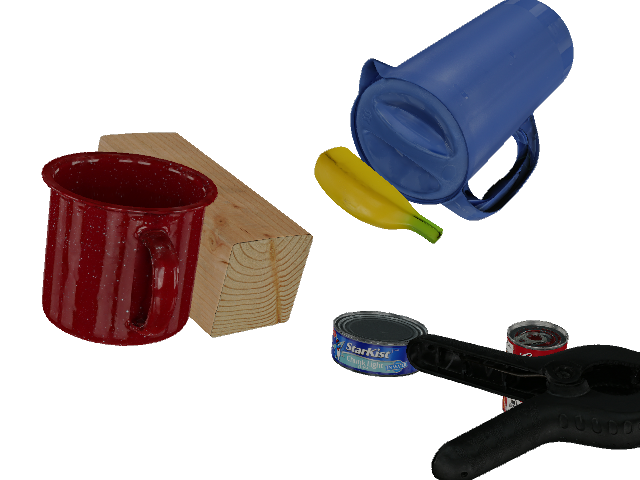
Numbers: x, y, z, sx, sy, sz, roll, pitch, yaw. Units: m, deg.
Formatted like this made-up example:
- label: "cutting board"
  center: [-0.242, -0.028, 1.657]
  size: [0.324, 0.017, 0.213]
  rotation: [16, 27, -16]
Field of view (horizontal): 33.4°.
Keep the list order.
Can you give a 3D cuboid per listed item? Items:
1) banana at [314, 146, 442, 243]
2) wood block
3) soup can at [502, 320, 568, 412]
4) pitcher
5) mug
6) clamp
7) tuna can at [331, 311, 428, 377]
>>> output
- label: "banana"
  center: [0.027, -0.040, 0.805]
  size: [0.069, 0.037, 0.198]
  rotation: [40, 4, -23]
- label: "wood block"
  center: [-0.113, -0.012, 0.947]
  size: [0.090, 0.091, 0.206]
  rotation: [-8, 34, -43]
- label: "soup can"
  center: [0.243, 0.151, 1.215]
  size: [0.068, 0.102, 0.068]
  rotation: [0, 22, 0]
- label: "pitcher"
  center: [0.156, -0.139, 1.059]
  size: [0.145, 0.149, 0.242]
  rotation: [23, 45, 31]
- label: "mug"
  center: [-0.101, 0.009, 0.570]
  size: [0.093, 0.081, 0.117]
  rotation: [-2, 24, -31]
- label: "clamp"
  center: [0.133, 0.096, 0.610]
  size: [0.171, 0.039, 0.120]
  rotation: [0, 36, 7]
- label: "tuna can"
  center: [0.053, 0.093, 0.962]
  size: [0.086, 0.034, 0.086]
  rotation: [5, 14, -1]
